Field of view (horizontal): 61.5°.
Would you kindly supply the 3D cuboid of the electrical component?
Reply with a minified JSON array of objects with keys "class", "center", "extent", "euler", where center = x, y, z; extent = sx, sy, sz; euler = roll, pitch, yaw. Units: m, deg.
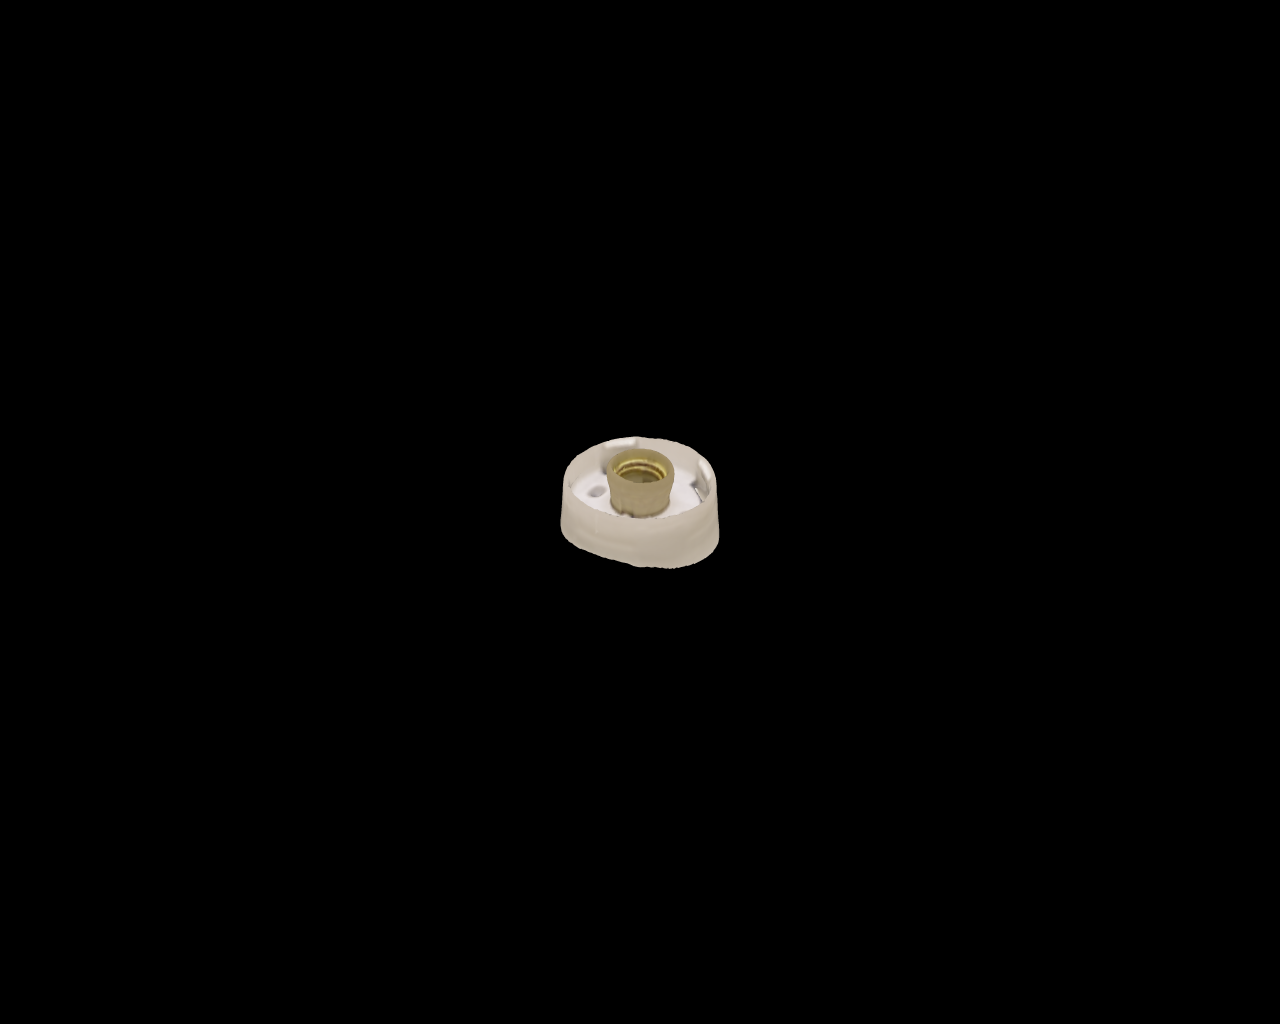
[{"class":"electrical component","center":[0.001,-0.003,0.650],"extent":[0.099,0.064,0.099],"euler":[0,36,0]}]
